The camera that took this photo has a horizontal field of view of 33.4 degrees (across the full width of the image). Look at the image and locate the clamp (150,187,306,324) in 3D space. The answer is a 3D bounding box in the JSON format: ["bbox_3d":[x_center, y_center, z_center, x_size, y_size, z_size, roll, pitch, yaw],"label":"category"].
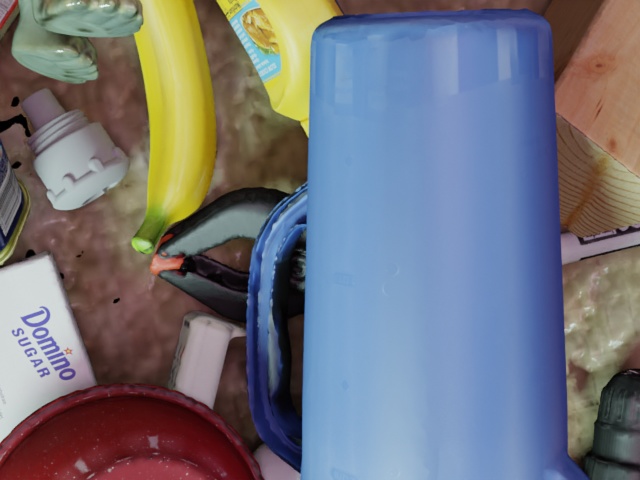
[{"bbox_3d":[-0.004,0.001,0.581,0.171,0.039,0.120,8,107,-4],"label":"clamp"}]

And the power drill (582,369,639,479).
[{"bbox_3d":[0.115,0.161,0.625,0.187,0.057,0.184,7,88,-12],"label":"power drill"}]

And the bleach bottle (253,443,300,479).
[{"bbox_3d":[-0.035,0.218,0.594,0.102,0.068,0.251,24,86,-13],"label":"bleach bottle"}]

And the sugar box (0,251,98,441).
[{"bbox_3d":[-0.211,0.077,0.557,0.176,0.048,0.093,-19,97,-14],"label":"sugar box"}]

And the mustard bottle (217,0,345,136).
[{"bbox_3d":[-0.024,-0.127,0.558,0.058,0.096,0.191,-31,99,-11],"label":"mustard bottle"}]

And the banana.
[{"bbox_3d":[-0.084,-0.096,0.563,0.037,0.069,0.198,-5,99,17],"label":"banana"}]

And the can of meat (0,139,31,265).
[{"bbox_3d":[-0.199,-0.033,0.518,0.102,0.084,0.057,17,68,1],"label":"can of meat"}]

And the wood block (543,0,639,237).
[{"bbox_3d":[0.179,-0.115,0.584,0.090,0.091,0.206,36,72,-12],"label":"wood block"}]

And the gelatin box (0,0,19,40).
[{"bbox_3d":[-0.204,-0.116,0.554,0.073,0.030,0.089,33,89,-12],"label":"gelatin box"}]

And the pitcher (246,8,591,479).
[{"bbox_3d":[0.043,0.016,0.506,0.149,0.145,0.243,-4,101,-10],"label":"pitcher"}]

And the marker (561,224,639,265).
[{"bbox_3d":[0.197,-0.005,0.653,0.121,0.020,0.020,-12,96,-11],"label":"marker"}]

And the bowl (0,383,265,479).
[{"bbox_3d":[-0.088,0.148,0.512,0.161,0.055,0.162,4,79,-23],"label":"bowl"}]
